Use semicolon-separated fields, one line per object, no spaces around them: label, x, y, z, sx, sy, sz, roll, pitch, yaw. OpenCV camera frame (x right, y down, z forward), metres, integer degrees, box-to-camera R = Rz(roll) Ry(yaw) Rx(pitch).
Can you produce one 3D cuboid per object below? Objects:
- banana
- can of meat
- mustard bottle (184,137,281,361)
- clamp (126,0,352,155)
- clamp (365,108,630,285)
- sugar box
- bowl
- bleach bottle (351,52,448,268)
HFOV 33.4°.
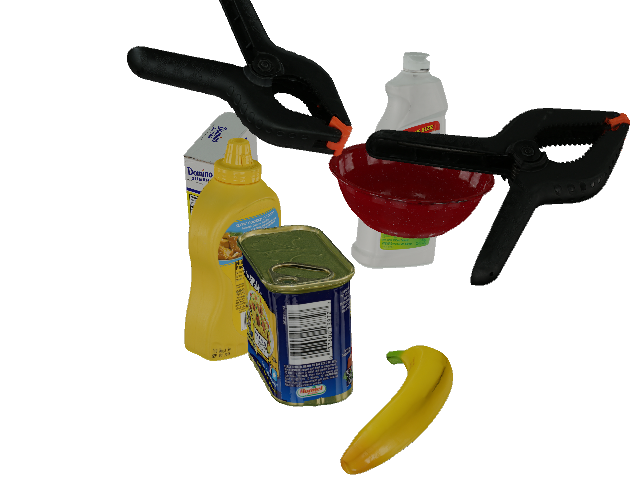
banana;0.070;0.129;0.861;0.070;0.037;0.197;-31;7;22
can of meat;-0.015;0.046;0.674;0.057;0.084;0.102;-8;21;-15
mustard bottle;-0.075;0.004;0.937;0.058;0.192;0.096;21;27;35
clamp;-0.045;-0.131;0.804;0.171;0.120;0.039;31;-25;0
clamp;0.161;-0.049;0.837;0.209;0.165;0.036;-15;-37;-15
sugar box;-0.103;-0.040;1.138;0.048;0.176;0.093;14;42;18
bowl;0.087;-0.045;1.047;0.162;0.055;0.162;4;24;-2
bleach bottle;0.096;-0.095;1.264;0.102;0.251;0.068;-3;19;-18
